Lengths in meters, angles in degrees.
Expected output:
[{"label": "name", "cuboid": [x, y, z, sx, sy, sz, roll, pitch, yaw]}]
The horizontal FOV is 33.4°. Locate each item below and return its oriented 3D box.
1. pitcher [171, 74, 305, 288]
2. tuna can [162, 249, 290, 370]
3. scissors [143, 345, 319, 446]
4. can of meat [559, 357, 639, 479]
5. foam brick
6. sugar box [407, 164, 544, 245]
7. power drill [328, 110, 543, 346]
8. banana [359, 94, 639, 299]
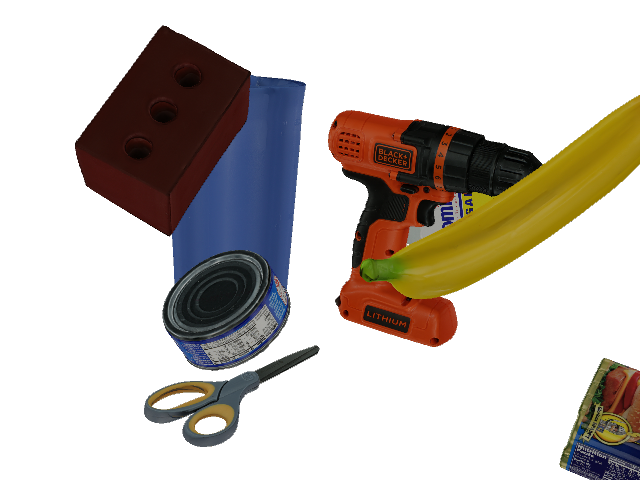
[{"label": "pitcher", "cuboid": [-0.079, -0.041, 1.038, 0.149, 0.243, 0.145, -2, 15, -17]}, {"label": "tuna can", "cuboid": [-0.066, 0.047, 0.743, 0.086, 0.086, 0.033, 0, -44, 34]}, {"label": "scissors", "cuboid": [-0.066, 0.146, 1.009, 0.201, 0.016, 0.096, -11, 33, -28]}, {"label": "can of meat", "cuboid": [0.234, 0.142, 0.791, 0.084, 0.057, 0.102, 20, 41, 20]}, {"label": "foam brick", "cuboid": [-0.076, -0.053, 0.523, 0.053, 0.078, 0.051, 29, -19, 5]}, {"label": "sugar box", "cuboid": [0.185, -0.042, 1.254, 0.176, 0.093, 0.048, -6, 21, -26]}, {"label": "power drill", "cuboid": [0.088, -0.008, 0.899, 0.185, 0.188, 0.057, 16, 25, 25]}, {"label": "banana", "cuboid": [0.114, -0.018, 0.583, 0.198, 0.037, 0.069, -32, -13, -1]}]
